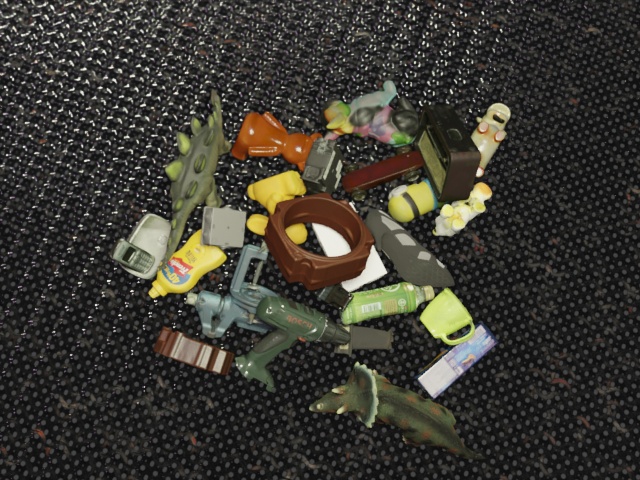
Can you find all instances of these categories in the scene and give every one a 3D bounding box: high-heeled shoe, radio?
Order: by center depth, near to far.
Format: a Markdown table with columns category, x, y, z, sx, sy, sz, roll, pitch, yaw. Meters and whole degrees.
| category | x | y | z | sx | sy | sz | roll | pitch | yaw |
| --- | --- | --- | --- | --- | --- | --- | --- | --- | --- |
| radio | 0.289 | -0.207 | 1.242 | 0.073 | 0.131 | 0.230 | -4 | 46 | -9 |
| high-heeled shoe | 0.214 | 0.019 | 1.292 | 0.248 | 0.086 | 0.145 | 29 | 36 | -18 |

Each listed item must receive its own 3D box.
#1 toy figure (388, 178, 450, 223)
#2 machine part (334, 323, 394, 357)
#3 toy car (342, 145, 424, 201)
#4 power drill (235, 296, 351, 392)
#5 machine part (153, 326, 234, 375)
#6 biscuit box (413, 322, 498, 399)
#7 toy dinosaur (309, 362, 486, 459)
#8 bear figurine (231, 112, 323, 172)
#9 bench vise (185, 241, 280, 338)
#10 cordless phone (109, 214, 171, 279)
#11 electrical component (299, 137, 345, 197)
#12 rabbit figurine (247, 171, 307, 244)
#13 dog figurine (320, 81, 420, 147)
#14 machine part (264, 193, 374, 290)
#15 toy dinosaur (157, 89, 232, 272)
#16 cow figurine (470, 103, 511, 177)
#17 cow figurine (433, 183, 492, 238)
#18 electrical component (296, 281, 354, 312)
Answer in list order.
| category | x | y | z | sx | sy | sz | roll | pitch | yaw |
| --- | --- | --- | --- | --- | --- | --- | --- | --- | --- |
| toy figure | 0.250 | -0.100 | 1.289 | 0.180 | 0.082 | 0.089 | -14 | 56 | -12 |
| machine part | 0.101 | 0.230 | 1.245 | 0.139 | 0.039 | 0.084 | 0 | 70 | 1 |
| toy car | 0.152 | -0.162 | 1.308 | 0.202 | 0.053 | 0.089 | -19 | 65 | 7 |
| power drill | -0.069 | 0.234 | 1.183 | 0.232 | 0.086 | 0.207 | 36 | 107 | -28 |
| machine part | -0.272 | 0.244 | 1.173 | 0.179 | 0.179 | 0.056 | 19 | 75 | 3 |
| biscuit box | 0.309 | 0.273 | 1.223 | 0.203 | 0.062 | 0.059 | -38 | 80 | -8 |
| toy dinosaur | 0.189 | 0.371 | 1.136 | 0.405 | 0.192 | 0.131 | 21 | 81 | 5 |
| bear figurine | -0.103 | -0.236 | 1.317 | 0.196 | 0.132 | 0.120 | 19 | 79 | -15 |
| bench vise | -0.178 | 0.107 | 1.209 | 0.224 | 0.129 | 0.240 | 19 | 104 | -4 |
| cordless phone | -0.408 | 0.002 | 1.214 | 0.089 | 0.184 | 0.146 | 27 | 79 | 10 |
| electrical component | 0.009 | -0.164 | 1.276 | 0.058 | 0.134 | 0.115 | 19 | 77 | 18 |
| rabbit figurine | -0.095 | -0.064 | 1.270 | 0.162 | 0.122 | 0.173 | -22 | 98 | -2 |
| dog figurine | 0.107 | -0.275 | 1.291 | 0.219 | 0.108 | 0.191 | -31 | 77 | -22 |
| machine part | -0.002 | -0.003 | 1.152 | 0.201 | 0.087 | 0.202 | -13 | 54 | -27 |
| toy dinosaur | -0.293 | -0.143 | 1.239 | 0.105 | 0.198 | 0.471 | 8 | 76 | 4 |
| cow figurine | 0.404 | -0.243 | 1.316 | 0.085 | 0.127 | 0.195 | 29 | 93 | 6 |
| cow figurine | 0.343 | -0.068 | 1.290 | 0.167 | 0.098 | 0.068 | -35 | 76 | -27 |
| electrical component | 0.008 | 0.104 | 1.173 | 0.119 | 0.075 | 0.047 | 35 | 88 | -20 |
